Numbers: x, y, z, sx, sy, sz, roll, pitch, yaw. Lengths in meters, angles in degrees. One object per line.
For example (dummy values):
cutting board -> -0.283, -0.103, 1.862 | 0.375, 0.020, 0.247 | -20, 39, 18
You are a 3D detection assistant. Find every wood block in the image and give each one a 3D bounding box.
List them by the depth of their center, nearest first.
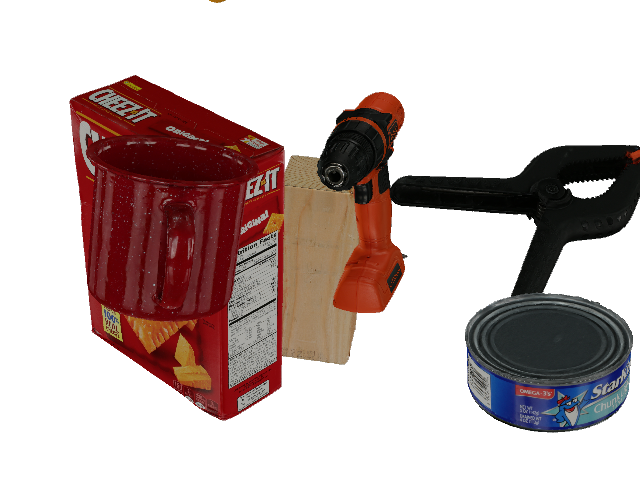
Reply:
wood block -> -0.001, 0.022, 1.176 | 0.090, 0.206, 0.090 | 7, 25, 6

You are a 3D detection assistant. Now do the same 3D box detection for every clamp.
clamp -> 0.181, -0.019, 0.838 | 0.209, 0.036, 0.165 | -18, 50, -16

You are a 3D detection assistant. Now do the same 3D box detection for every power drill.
power drill -> 0.041, -0.030, 1.000 | 0.057, 0.188, 0.184 | 7, 27, 17

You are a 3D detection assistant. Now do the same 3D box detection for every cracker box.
cracker box -> -0.107, 0.007, 0.796 | 0.164, 0.214, 0.072 | 28, 41, 34

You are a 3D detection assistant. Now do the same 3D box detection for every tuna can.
tuna can -> 0.120, 0.063, 0.563 | 0.086, 0.034, 0.086 | -5, 27, 2

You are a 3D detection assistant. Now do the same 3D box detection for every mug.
mug -> -0.081, -0.003, 0.576 | 0.093, 0.081, 0.117 | 3, 19, -17

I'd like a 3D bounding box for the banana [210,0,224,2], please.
banana -> -0.047, -0.264, 1.029 | 0.197, 0.070, 0.037 | -17, -29, -45
